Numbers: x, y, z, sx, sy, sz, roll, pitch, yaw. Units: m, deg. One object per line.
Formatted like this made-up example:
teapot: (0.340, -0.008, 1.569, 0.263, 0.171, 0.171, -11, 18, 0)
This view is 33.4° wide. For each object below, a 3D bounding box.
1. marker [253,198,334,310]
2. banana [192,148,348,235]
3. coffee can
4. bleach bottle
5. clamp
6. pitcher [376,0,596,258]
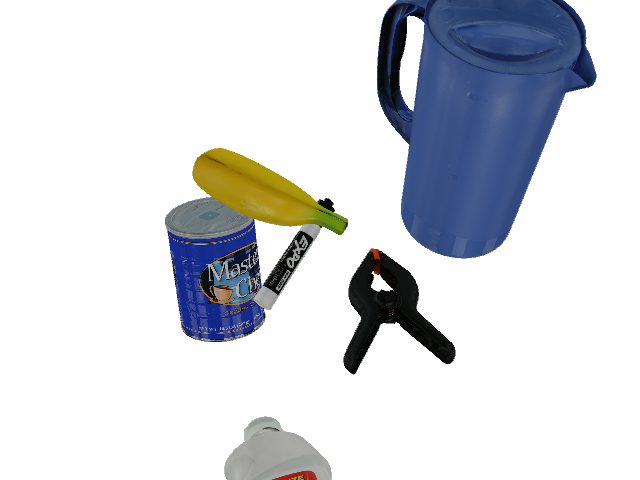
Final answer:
marker: (-0.023, 0.011, 1.002, 0.020, 0.121, 0.020, 31, -15, 9)
banana: (-0.057, -0.039, 0.781, 0.069, 0.037, 0.198, 37, -5, -33)
coffee can: (-0.121, 0.033, 1.247, 0.103, 0.140, 0.103, -4, 26, 2)
bleach bottle: (-0.028, 0.211, 0.719, 0.102, 0.068, 0.251, -9, 32, -8)
clamp: (0.085, 0.079, 1.186, 0.120, 0.171, 0.039, 5, -43, -5)
pitcher: (0.131, -0.104, 0.951, 0.145, 0.149, 0.243, -7, -41, -14)
